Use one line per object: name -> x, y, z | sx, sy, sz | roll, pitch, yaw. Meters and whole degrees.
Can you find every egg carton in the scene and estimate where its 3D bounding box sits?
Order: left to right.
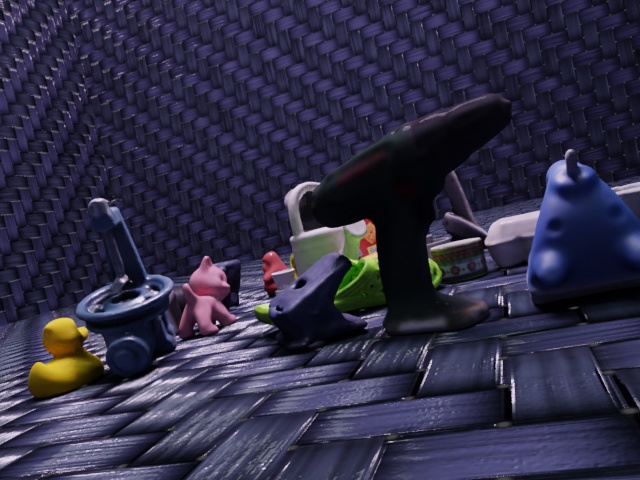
egg carton -> 0.325, -0.006, 0.859 | 0.150, 0.069, 0.107 | -13, 2, 19

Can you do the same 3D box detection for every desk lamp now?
desk lamp -> -0.015, -0.012, 1.227 | 0.118, 0.213, 0.203 | -14, 2, -20

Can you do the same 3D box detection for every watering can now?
watering can -> 0.010, 0.003, 0.891 | 0.172, 0.194, 0.101 | -12, 2, 33

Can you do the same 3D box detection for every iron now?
iron -> 0.267, -0.022, 0.610 | 0.118, 0.141, 0.259 | -13, 2, 17

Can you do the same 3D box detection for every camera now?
camera -> -0.283, 0.116, 1.008 | 0.142, 0.101, 0.137 | -11, 3, 44

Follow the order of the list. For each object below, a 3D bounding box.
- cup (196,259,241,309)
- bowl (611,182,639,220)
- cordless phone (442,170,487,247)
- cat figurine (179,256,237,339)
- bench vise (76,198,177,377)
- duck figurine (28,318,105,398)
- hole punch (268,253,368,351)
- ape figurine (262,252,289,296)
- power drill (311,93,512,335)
cup -> -0.193, 0.093, 1.149 | 0.092, 0.095, 0.117 | -14, 2, -16
bowl -> 0.485, -0.047, 0.887 | 0.167, 0.075, 0.167 | -13, 2, 1
cordless phone -> 0.300, -0.071, 1.216 | 0.094, 0.185, 0.148 | -13, 2, 10
cat figurine -> -0.185, 0.087, 0.921 | 0.067, 0.118, 0.128 | -13, 2, 16
bench vise -> -0.264, 0.058, 0.759 | 0.122, 0.220, 0.207 | -14, 2, -23
duck figurine -> -0.321, 0.142, 0.713 | 0.077, 0.086, 0.105 | -13, 2, 15
hole punch -> -0.010, 0.068, 0.651 | 0.101, 0.091, 0.108 | -14, 2, -16
ape figurine -> -0.095, 0.070, 1.208 | 0.076, 0.092, 0.078 | -12, 2, 32
power drill -> 0.101, -0.016, 0.580 | 0.228, 0.208, 0.076 | -12, 2, 35
